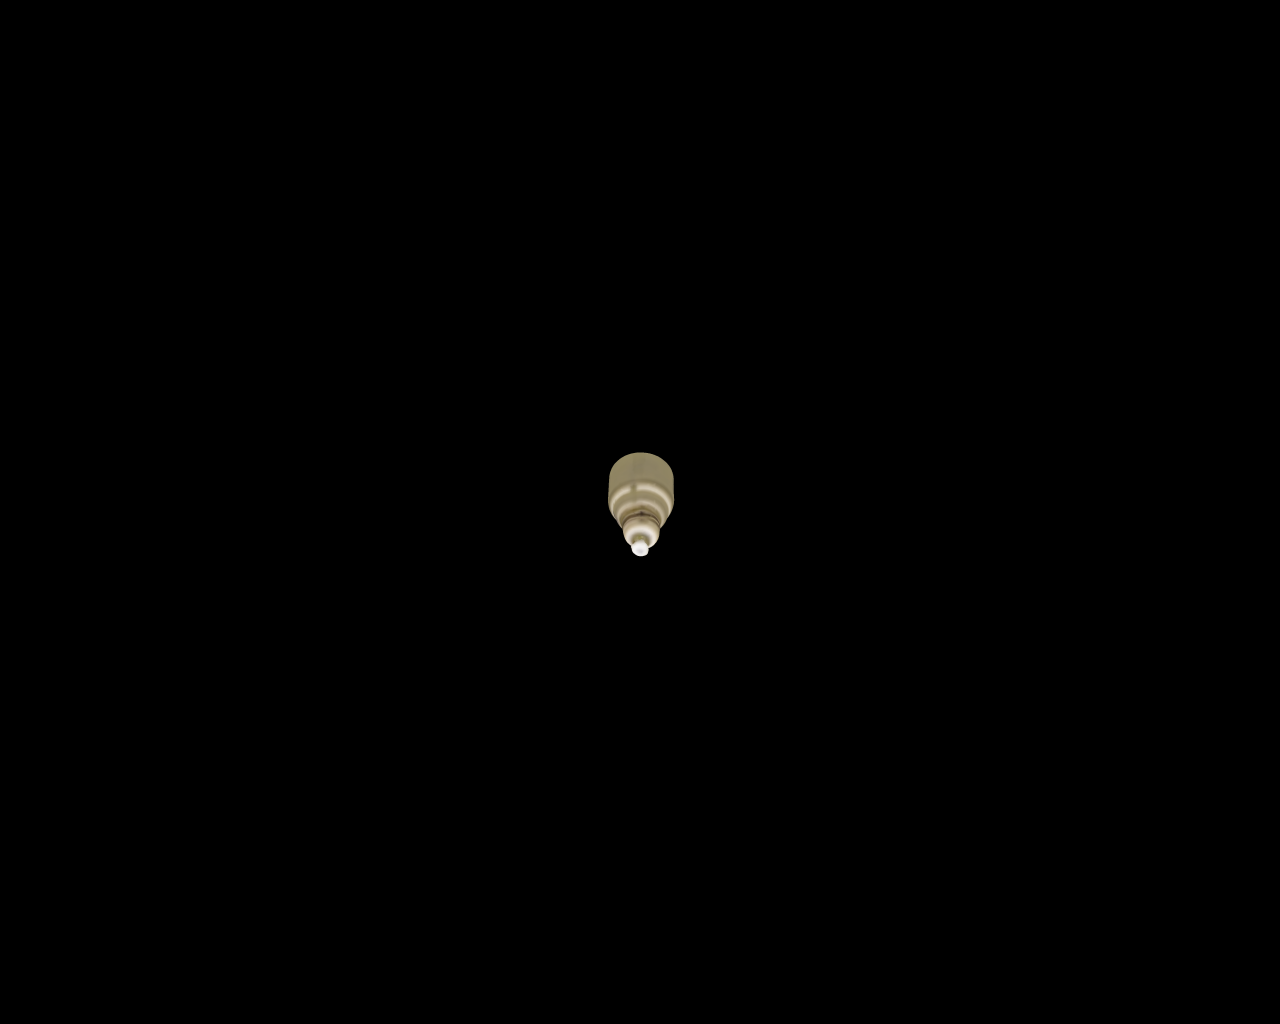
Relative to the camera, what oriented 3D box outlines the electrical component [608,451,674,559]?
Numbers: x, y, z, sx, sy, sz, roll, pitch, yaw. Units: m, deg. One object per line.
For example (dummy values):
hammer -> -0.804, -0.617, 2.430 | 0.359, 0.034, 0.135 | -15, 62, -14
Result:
electrical component -> 0.001, -0.003, 0.650 | 0.040, 0.040, 0.078 | 0, 40, 0
